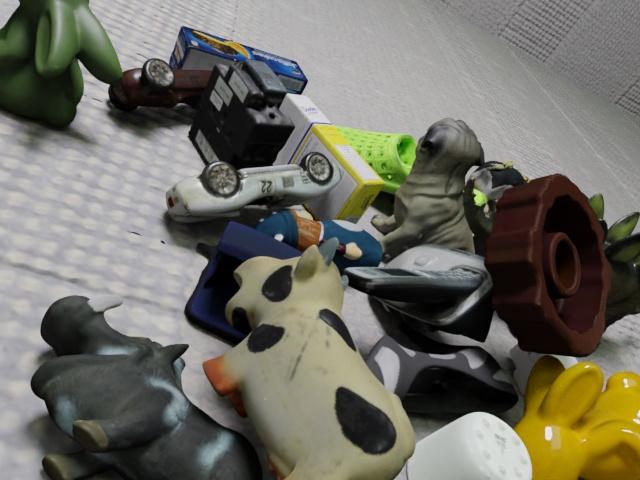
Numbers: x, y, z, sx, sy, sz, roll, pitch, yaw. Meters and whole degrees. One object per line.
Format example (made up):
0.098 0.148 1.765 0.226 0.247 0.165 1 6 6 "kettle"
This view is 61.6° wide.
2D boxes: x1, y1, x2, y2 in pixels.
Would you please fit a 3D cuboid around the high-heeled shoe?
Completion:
0.102 0.147 0.480 0.145 0.086 0.249 37 25 14 "high-heeled shoe"

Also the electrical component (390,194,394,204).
0.122 -0.083 0.841 0.063 0.021 0.094 42 35 14 "electrical component"

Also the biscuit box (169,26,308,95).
-0.120 -0.258 0.820 0.202 0.059 0.063 5 43 -36 "biscuit box"

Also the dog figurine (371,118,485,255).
0.165 -0.036 0.670 0.172 0.190 0.121 27 35 -13 "dog figurine"

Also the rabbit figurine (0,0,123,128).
-0.278 -0.207 0.529 0.159 0.170 0.121 47 36 19 "rabbit figurine"

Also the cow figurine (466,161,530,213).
0.338 -0.101 0.976 0.167 0.098 0.068 0 41 -39 "cow figurine"

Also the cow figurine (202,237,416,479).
-0.008 0.080 0.371 0.127 0.085 0.195 -30 50 -11 "cow figurine"

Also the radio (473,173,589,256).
0.333 -0.027 0.850 0.073 0.131 0.229 47 36 19 "radio"

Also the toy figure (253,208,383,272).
-0.002 -0.001 0.606 0.154 0.064 0.058 19 61 -27 "toy figure"

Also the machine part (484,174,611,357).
0.231 0.026 0.539 0.179 0.056 0.179 7 79 -41 "machine part"

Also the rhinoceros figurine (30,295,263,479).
-0.118 0.112 0.357 0.190 0.073 0.112 40 36 8 "rhinoceros figurine"

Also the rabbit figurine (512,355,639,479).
0.252 0.194 0.510 0.173 0.122 0.162 -9 87 -10 "rabbit figurine"

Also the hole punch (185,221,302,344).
-0.051 0.031 0.503 0.142 0.092 0.116 24 31 -8 "hole punch"

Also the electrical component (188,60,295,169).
-0.092 -0.139 0.634 0.058 0.134 0.115 -8 54 -44 "electrical component"

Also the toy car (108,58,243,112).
-0.166 -0.190 0.678 0.202 0.089 0.053 -19 94 -52 "toy car"

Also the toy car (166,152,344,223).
-0.065 -0.056 0.583 0.202 0.073 0.056 -11 88 -34 "toy car"

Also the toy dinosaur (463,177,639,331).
0.330 0.035 0.714 0.471 0.198 0.105 14 36 -30 "toy dinosaur"

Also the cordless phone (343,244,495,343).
0.084 0.045 0.557 0.184 0.088 0.147 9 6 -32 "cordless phone"
